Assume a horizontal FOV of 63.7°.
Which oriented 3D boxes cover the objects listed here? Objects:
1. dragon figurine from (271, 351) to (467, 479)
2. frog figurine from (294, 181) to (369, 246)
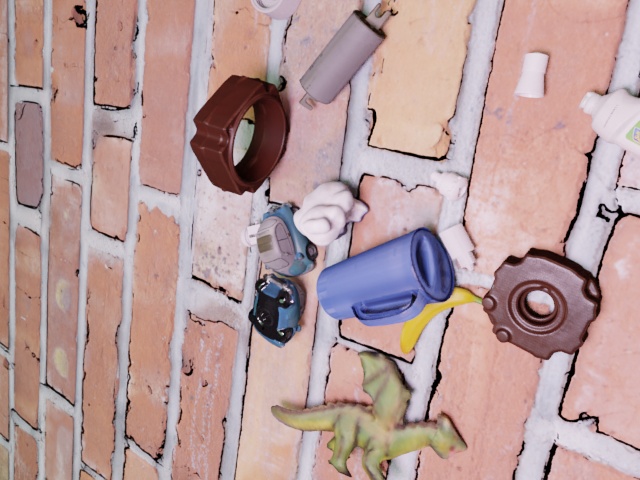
[{"bbox_3d":[0.088,0.342,1.038,0.413,0.121,0.243,21,91,28],"label":"dragon figurine"},{"bbox_3d":[0.003,-0.050,0.985,0.136,0.160,0.123,-17,87,35],"label":"frog figurine"}]
